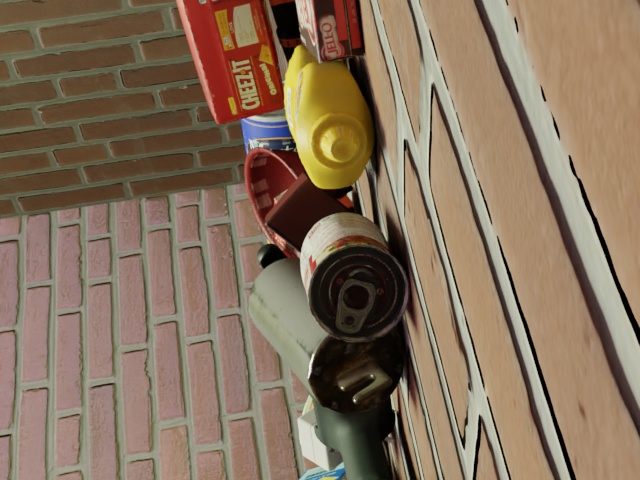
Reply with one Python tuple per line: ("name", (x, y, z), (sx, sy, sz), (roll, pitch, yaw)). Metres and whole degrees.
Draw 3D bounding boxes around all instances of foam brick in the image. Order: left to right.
("foam brick", (0.000, -0.011, 0.864), (0.078, 0.051, 0.053), (39, -175, -9))

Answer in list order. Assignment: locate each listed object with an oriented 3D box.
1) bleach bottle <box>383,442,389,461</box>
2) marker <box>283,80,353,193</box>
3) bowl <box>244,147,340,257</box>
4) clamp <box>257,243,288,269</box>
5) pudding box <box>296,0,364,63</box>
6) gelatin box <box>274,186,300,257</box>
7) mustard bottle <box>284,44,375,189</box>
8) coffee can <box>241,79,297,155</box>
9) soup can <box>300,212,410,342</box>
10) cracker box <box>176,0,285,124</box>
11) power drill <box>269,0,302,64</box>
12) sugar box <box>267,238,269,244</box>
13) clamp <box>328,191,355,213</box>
("bleach bottle", (0.038, 0.254, 1.204), (0.251, 0.068, 0.102), (93, 177, -86))
("marker", (-0.004, -0.095, 0.995), (0.121, 0.020, 0.020), (56, -175, -16))
("bowl", (-0.020, -0.041, 1.209), (0.162, 0.055, 0.162), (44, 150, 34))
("clamp", (-0.004, 0.071, 1.116), (0.164, 0.036, 0.210), (50, 178, 1))
("pudding box", (0.002, -0.187, 0.803), (0.113, 0.039, 0.090), (-107, 9, -71))
("gelatin box", (-0.007, 0.001, 1.009), (0.089, 0.030, 0.073), (45, 157, 23))
("mustard bottle", (0.006, -0.091, 0.817), (0.191, 0.058, 0.096), (-105, 12, -71))
("coffee can", (-0.043, -0.117, 1.346), (0.103, 0.103, 0.140), (-102, 4, -56))
("soup can", (0.022, 0.023, 0.751), (0.102, 0.068, 0.068), (-106, 8, -75))
("cracker box", (-0.089, -0.226, 0.969), (0.214, 0.072, 0.164), (-104, 0, -57))
("power drill", (-0.021, -0.225, 0.988), (0.187, 0.057, 0.184), (-106, 1, -63))
("sugar box", (-0.012, 0.042, 1.293), (0.048, 0.093, 0.176), (85, 175, -61))
("clamp", (0.013, 0.006, 1.072), (0.120, 0.039, 0.172), (52, 165, 3))
